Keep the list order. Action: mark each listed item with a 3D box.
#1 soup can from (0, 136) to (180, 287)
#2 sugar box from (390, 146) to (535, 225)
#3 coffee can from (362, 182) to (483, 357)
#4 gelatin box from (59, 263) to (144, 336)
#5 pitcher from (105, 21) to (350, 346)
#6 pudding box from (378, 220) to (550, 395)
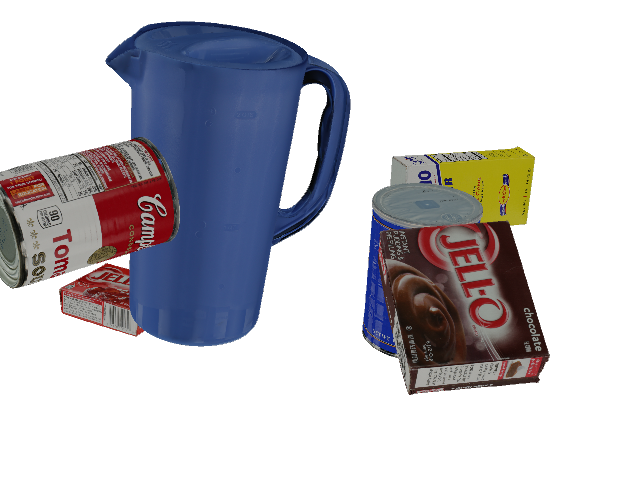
[{"bbox_3d":[-0.144,-0.018,0.636,0.102,0.068,0.069,-19,10,-32],"label":"soup can"},{"bbox_3d":[0.172,-0.060,1.303,0.176,0.093,0.048,-7,24,-22],"label":"sugar box"},{"bbox_3d":[0.095,0.028,1.014,0.103,0.140,0.103,3,24,-1],"label":"coffee can"},{"bbox_3d":[-0.188,0.054,1.005,0.089,0.030,0.073,14,24,23],"label":"gelatin box"},{"bbox_3d":[-0.079,-0.043,0.845,0.149,0.243,0.144,20,27,26],"label":"pitcher"},{"bbox_3d":[0.090,0.042,0.697,0.090,0.113,0.039,-5,-36,-5],"label":"pudding box"}]
